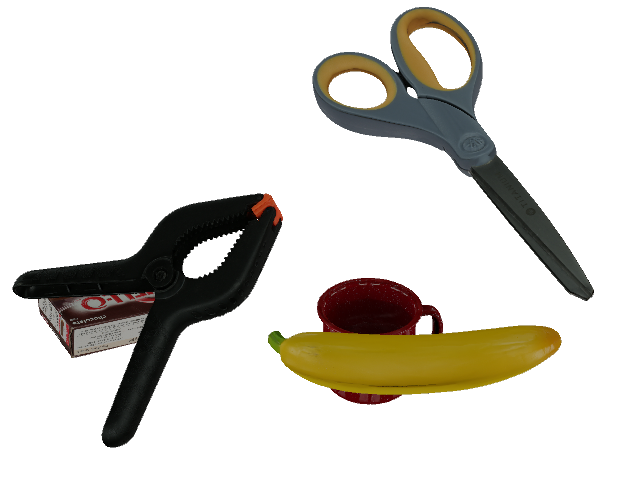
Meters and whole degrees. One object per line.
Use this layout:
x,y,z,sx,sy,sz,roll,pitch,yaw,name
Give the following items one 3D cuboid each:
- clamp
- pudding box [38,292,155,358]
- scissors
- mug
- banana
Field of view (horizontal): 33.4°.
-0.124,0.030,0.802,0.165,0.210,0.036,44,-9,26,clamp
-0.205,0.066,1.033,0.113,0.039,0.090,-14,31,-30,pudding box
0.052,-0.042,0.504,0.096,0.202,0.016,-13,-41,2,scissors
0.055,0.090,0.961,0.117,0.081,0.093,-11,32,-17,mug
0.058,0.073,0.693,0.198,0.037,0.069,1,28,7,banana
